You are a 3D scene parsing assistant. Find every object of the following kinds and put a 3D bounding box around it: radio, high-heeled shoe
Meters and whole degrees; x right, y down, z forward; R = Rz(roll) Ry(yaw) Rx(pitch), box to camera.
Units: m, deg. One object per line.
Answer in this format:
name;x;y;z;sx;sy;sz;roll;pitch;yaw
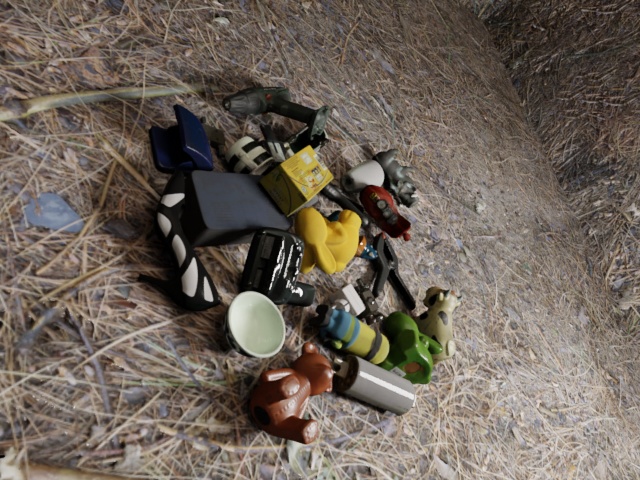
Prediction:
radio;-0.171;-0.063;1.075;0.229;0.073;0.131;-3;64;-50
high-heeled shoe;-0.224;-0.002;0.944;0.145;0.086;0.249;16;67;-16

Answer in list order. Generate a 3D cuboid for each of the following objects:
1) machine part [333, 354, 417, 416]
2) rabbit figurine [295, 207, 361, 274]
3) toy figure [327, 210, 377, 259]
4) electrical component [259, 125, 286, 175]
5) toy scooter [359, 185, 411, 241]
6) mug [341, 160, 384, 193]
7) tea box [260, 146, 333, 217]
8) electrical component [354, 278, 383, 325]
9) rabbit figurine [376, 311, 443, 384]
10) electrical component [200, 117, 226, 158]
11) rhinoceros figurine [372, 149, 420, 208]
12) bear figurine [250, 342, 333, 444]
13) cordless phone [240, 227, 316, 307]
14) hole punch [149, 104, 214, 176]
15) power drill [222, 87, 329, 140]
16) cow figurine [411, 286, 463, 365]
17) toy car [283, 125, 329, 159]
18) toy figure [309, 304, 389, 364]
machine part;0.113;0.299;1.103;0.243;0.079;0.079;32;43;-29
rabbit figurine;-0.002;-0.004;1.174;0.173;0.122;0.162;38;59;-52
toy figure;0.079;-0.005;1.310;0.154;0.058;0.064;49;42;-16
electrical component;-0.120;-0.207;1.253;0.075;0.048;0.119;-11;70;-50
toy scooter;0.179;-0.060;1.391;0.183;0.075;0.135;49;4;-37
mug;0.113;-0.154;1.448;0.107;0.081;0.109;-22;87;-40
tea box;-0.046;-0.130;1.154;0.098;0.068;0.169;53;31;-5
electrical component;0.108;0.141;1.226;0.045;0.078;0.102;-17;69;-26
rabbit figurine;0.206;0.233;1.223;0.159;0.121;0.170;31;29;-21
electrical component;-0.234;-0.223;1.165;0.063;0.021;0.094;12;54;-42
rhinoceros figurine;0.231;-0.183;1.591;0.190;0.073;0.112;56;36;1
bear figurine;-0.025;0.260;0.947;0.196;0.132;0.120;-24;93;-46
cordless phone;-0.059;0.062;1.067;0.184;0.089;0.146;22;80;-47
hole punch;-0.261;-0.192;1.063;0.115;0.092;0.142;9;53;-48
power drill;-0.094;-0.306;1.279;0.207;0.085;0.232;18;25;15
cow figurine;0.292;0.201;1.326;0.085;0.127;0.195;29;47;-34
toy car;-0.039;-0.244;1.363;0.073;0.056;0.202;54;39;-11
toy figure;0.064;0.199;1.113;0.180;0.089;0.082;38;85;-28
